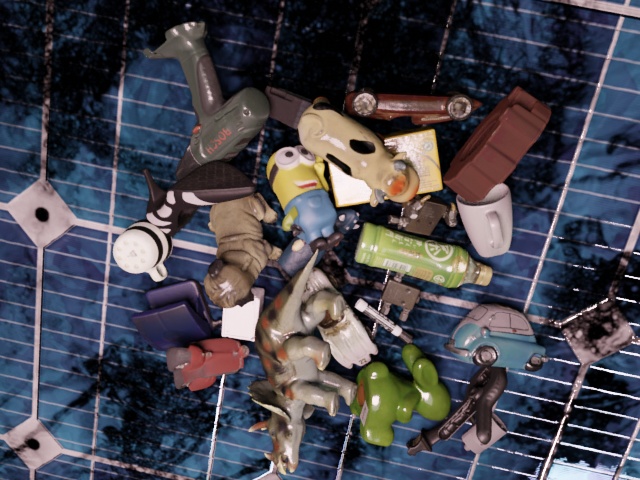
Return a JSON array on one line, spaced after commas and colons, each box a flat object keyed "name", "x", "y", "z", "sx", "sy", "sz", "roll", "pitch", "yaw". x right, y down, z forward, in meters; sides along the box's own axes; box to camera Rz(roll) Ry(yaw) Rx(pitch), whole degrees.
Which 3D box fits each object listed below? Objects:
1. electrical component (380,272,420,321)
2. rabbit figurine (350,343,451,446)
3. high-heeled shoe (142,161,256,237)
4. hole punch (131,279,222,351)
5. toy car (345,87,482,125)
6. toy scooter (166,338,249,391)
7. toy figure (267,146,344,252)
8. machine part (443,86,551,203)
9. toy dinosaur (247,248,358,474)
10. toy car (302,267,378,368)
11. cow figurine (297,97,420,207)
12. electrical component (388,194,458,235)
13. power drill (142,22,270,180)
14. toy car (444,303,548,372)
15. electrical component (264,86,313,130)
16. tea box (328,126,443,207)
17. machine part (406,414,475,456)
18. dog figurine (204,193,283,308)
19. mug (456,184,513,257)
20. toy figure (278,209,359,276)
[{"name": "electrical component", "x": 0.142, "y": 0.092, "z": 0.930, "sx": 0.063, "sy": 0.021, "sz": 0.094, "roll": 18, "pitch": 107, "yaw": 0}, {"name": "rabbit figurine", "x": 0.152, "y": 0.266, "z": 0.950, "sx": 0.170, "sy": 0.121, "sz": 0.159, "roll": 7, "pitch": 101, "yaw": -15}, {"name": "high-heeled shoe", "x": -0.188, "y": -0.046, "z": 0.848, "sx": 0.249, "sy": 0.086, "sz": 0.145, "roll": 12, "pitch": 136, "yaw": 31}, {"name": "hole punch", "x": -0.258, "y": 0.145, "z": 0.954, "sx": 0.142, "sy": 0.092, "sz": 0.115, "roll": -16, "pitch": 108, "yaw": 6}, {"name": "toy car", "x": 0.138, "y": -0.201, "z": 0.811, "sx": 0.202, "sy": 0.089, "sz": 0.053, "roll": 4, "pitch": 106, "yaw": 3}, {"name": "toy scooter", "x": -0.193, "y": 0.214, "z": 0.944, "sx": 0.135, "sy": 0.183, "sz": 0.075, "roll": -8, "pitch": 68, "yaw": -13}, {"name": "toy figure", "x": -0.029, "y": -0.064, "z": 0.841, "sx": 0.089, "sy": 0.082, "sz": 0.180, "roll": -33, "pitch": 72, "yaw": 36}, {"name": "machine part", "x": 0.249, "y": -0.135, "z": 0.776, "sx": 0.056, "sy": 0.179, "sz": 0.179, "roll": 35, "pitch": 106, "yaw": -2}, {"name": "toy dinosaur", "x": -0.050, "y": 0.186, "z": 0.895, "sx": 0.192, "sy": 0.131, "sz": 0.404, "roll": 3, "pitch": 112, "yaw": 24}, {"name": "toy car", "x": 0.025, "y": 0.138, "z": 0.937, "sx": 0.073, "sy": 0.056, "sz": 0.201, "roll": -32, "pitch": 100, "yaw": 13}, {"name": "cow figurine", "x": 0.056, "y": -0.120, "z": 0.751, "sx": 0.195, "sy": 0.127, "sz": 0.085, "roll": 33, "pitch": 109, "yaw": -4}, {"name": "electrical component", "x": 0.170, "y": -0.041, "z": 0.860, "sx": 0.102, "sy": 0.045, "sz": 0.078, "roll": 16, "pitch": 117, "yaw": -30}, {"name": "power drill", "x": -0.192, "y": -0.210, "z": 0.829, "sx": 0.232, "sy": 0.086, "sz": 0.207, "roll": -19, "pitch": 92, "yaw": 40}, {"name": "toy car", "x": 0.295, "y": 0.158, "z": 0.894, "sx": 0.162, "sy": 0.109, "sz": 0.103, "roll": 6, "pitch": 89, "yaw": -5}, {"name": "electrical component", "x": -0.030, "y": -0.197, "z": 0.836, "sx": 0.119, "sy": 0.075, "sz": 0.047, "roll": 22, "pitch": 108, "yaw": 3}, {"name": "tea box", "x": 0.101, "y": -0.116, "z": 0.849, "sx": 0.170, "sy": 0.068, "sz": 0.098, "roll": -8, "pitch": 106, "yaw": 7}, {"name": "machine part", "x": 0.218, "y": 0.347, "z": 0.975, "sx": 0.139, "sy": 0.084, "sz": 0.039, "roll": -31, "pitch": 72, "yaw": 1}, {"name": "dog figurine", "x": -0.137, "y": 0.002, "z": 0.845, "sx": 0.121, "sy": 0.190, "sz": 0.172, "roll": -23, "pitch": 101, "yaw": 12}, {"name": "mug", "x": 0.269, "y": -0.023, "z": 0.844, "sx": 0.081, "sy": 0.110, "sz": 0.107, "roll": -19, "pitch": 119, "yaw": 5}, {"name": "toy figure", "x": -0.002, "y": -0.002, "z": 0.894, "sx": 0.154, "sy": 0.064, "sz": 0.058, "roll": -42, "pitch": 83, "yaw": 7}]
